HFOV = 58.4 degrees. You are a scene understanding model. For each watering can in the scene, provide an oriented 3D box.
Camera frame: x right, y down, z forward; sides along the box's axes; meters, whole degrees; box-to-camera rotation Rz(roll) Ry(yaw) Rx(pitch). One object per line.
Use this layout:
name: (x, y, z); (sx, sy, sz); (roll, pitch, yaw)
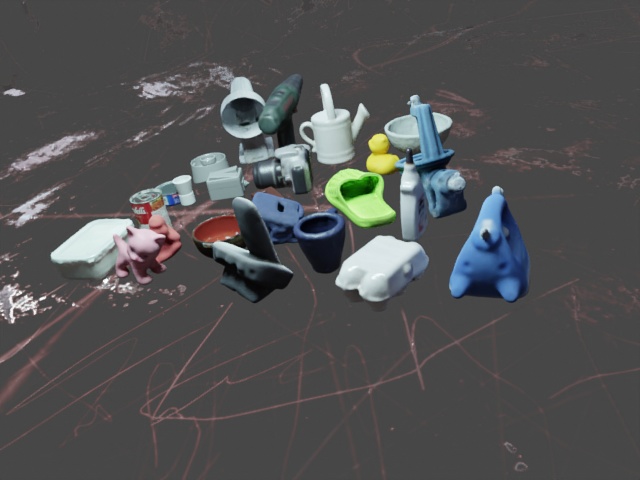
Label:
watering can: (0.036, -0.301, 1.450); (0.173, 0.194, 0.100); (-21, 31, -18)

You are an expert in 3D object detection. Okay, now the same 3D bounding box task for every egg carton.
egg carton: (0.104, 0.052, 0.938); (0.107, 0.069, 0.151); (16, 39, 39)

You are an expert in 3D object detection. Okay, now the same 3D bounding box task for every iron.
iron: (0.278, -0.011, 0.920); (0.118, 0.142, 0.259); (3, 32, 22)

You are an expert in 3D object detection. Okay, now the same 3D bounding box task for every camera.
camera: (-0.088, -0.175, 1.365); (0.136, 0.101, 0.143); (-7, 29, 5)

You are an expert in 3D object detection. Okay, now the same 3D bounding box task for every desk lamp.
desk lamp: (-0.193, -0.315, 1.527); (0.118, 0.214, 0.203); (-11, 29, -2)

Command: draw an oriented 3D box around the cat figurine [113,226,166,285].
cat figurine: (-0.347, 0.017, 1.091); (0.127, 0.118, 0.067); (10, 35, 32)

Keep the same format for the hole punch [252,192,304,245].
hole punch: (-0.083, -0.049, 1.151); (0.101, 0.091, 0.108); (-8, 29, 4)

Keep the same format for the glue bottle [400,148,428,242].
glue bottle: (0.169, -0.087, 1.055); (0.037, 0.173, 0.078); (4, 32, 24)

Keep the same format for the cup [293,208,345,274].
cup: (0.009, 0.004, 1.026); (0.091, 0.095, 0.118); (3, 32, 23)

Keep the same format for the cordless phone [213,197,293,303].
cordless phone: (-0.129, 0.000, 0.984); (0.147, 0.185, 0.094); (18, 40, 40)

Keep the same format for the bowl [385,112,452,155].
bowl: (0.247, -0.256, 1.428); (0.167, 0.075, 0.167); (-8, 29, 5)

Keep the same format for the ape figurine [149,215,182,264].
ape figurine: (-0.321, -0.007, 1.151); (0.077, 0.092, 0.076); (-9, 29, 3)

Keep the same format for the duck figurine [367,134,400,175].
duck figurine: (0.148, -0.208, 1.363); (0.078, 0.086, 0.104); (-20, 31, -17)

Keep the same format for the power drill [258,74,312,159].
power drill: (-0.082, -0.291, 1.456); (0.075, 0.209, 0.230); (2, 31, 20)

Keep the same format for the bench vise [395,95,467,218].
bench vise: (0.231, -0.169, 1.131); (0.122, 0.220, 0.206); (-27, 33, -27)
